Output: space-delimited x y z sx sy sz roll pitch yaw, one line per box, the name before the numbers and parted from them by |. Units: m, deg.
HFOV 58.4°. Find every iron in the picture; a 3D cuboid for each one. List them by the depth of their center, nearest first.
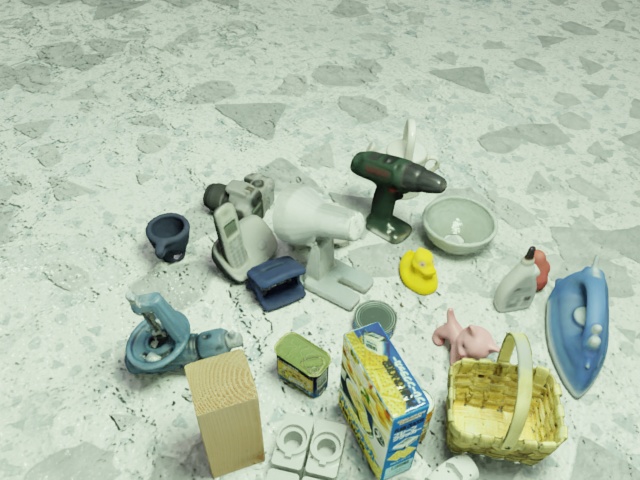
iron | 0.501 0.154 1.074 0.118 0.141 0.258 12 46 10

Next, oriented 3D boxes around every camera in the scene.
camera | -0.193 -0.104 1.336 0.136 0.101 0.143 18 48 16

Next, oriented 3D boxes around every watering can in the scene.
watering can | 0.199 -0.200 1.378 0.173 0.194 0.100 -11 47 -12

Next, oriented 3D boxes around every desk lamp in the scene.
desk lamp | 0.011 0.004 1.156 0.202 0.214 0.118 25 50 22

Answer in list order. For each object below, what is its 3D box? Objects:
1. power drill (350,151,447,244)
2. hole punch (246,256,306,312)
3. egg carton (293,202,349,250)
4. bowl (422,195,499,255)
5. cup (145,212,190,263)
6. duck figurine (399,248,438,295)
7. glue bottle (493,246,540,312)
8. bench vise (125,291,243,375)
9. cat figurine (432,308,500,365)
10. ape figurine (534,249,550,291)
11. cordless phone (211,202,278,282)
power drill | 0.166 -0.097 1.264 0.229 0.208 0.076 30 52 26
hole punch | -0.092 0.075 1.168 0.109 0.091 0.100 -21 49 -21
egg carton | -0.001 -0.029 1.290 0.150 0.069 0.107 -5 46 -7
bowl | 0.310 -0.022 1.288 0.167 0.075 0.167 1 45 -1
cup | -0.321 0.013 1.220 0.091 0.095 0.117 4 45 2
duck figurine | 0.211 0.052 1.204 0.078 0.086 0.104 -16 48 -17
glue bottle | 0.397 0.074 1.127 0.078 0.173 0.037 -7 46 -8
bench vise | -0.247 0.152 0.996 0.208 0.220 0.121 -14 47 -15
cat figurine | 0.270 0.181 1.057 0.067 0.118 0.127 -19 49 -19
ape figurine | 0.451 0.057 1.203 0.078 0.092 0.076 0 45 -1
cordless phone | -0.161 -0.017 1.191 0.094 0.185 0.148 25 50 22
